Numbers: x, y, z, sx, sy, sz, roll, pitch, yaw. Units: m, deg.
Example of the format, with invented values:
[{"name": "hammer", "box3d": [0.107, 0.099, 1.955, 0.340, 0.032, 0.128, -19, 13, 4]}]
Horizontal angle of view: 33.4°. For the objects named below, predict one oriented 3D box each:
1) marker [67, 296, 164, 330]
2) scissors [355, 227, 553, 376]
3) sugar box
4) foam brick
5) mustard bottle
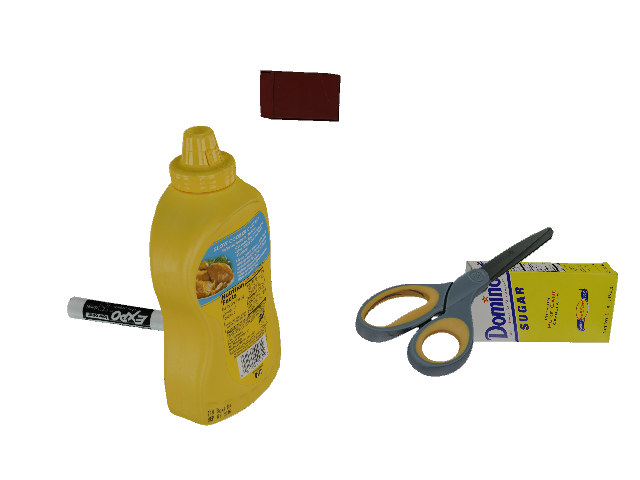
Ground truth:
[{"name": "marker", "box3d": [-0.160, 0.065, 0.918, 0.121, 0.020, 0.020, 7, 2, 16]}, {"name": "scissors", "box3d": [0.124, 0.047, 0.818, 0.201, 0.016, 0.096, -17, 47, -22]}, {"name": "sugar box", "box3d": [0.261, 0.074, 1.282, 0.176, 0.093, 0.048, -1, 18, -7]}, {"name": "foam brick", "box3d": [-0.023, -0.157, 1.160, 0.078, 0.051, 0.053, 0, 11, -18]}, {"name": "mustard bottle", "box3d": [-0.069, 0.018, 0.691, 0.058, 0.192, 0.096, 15, 33, 30]}]
